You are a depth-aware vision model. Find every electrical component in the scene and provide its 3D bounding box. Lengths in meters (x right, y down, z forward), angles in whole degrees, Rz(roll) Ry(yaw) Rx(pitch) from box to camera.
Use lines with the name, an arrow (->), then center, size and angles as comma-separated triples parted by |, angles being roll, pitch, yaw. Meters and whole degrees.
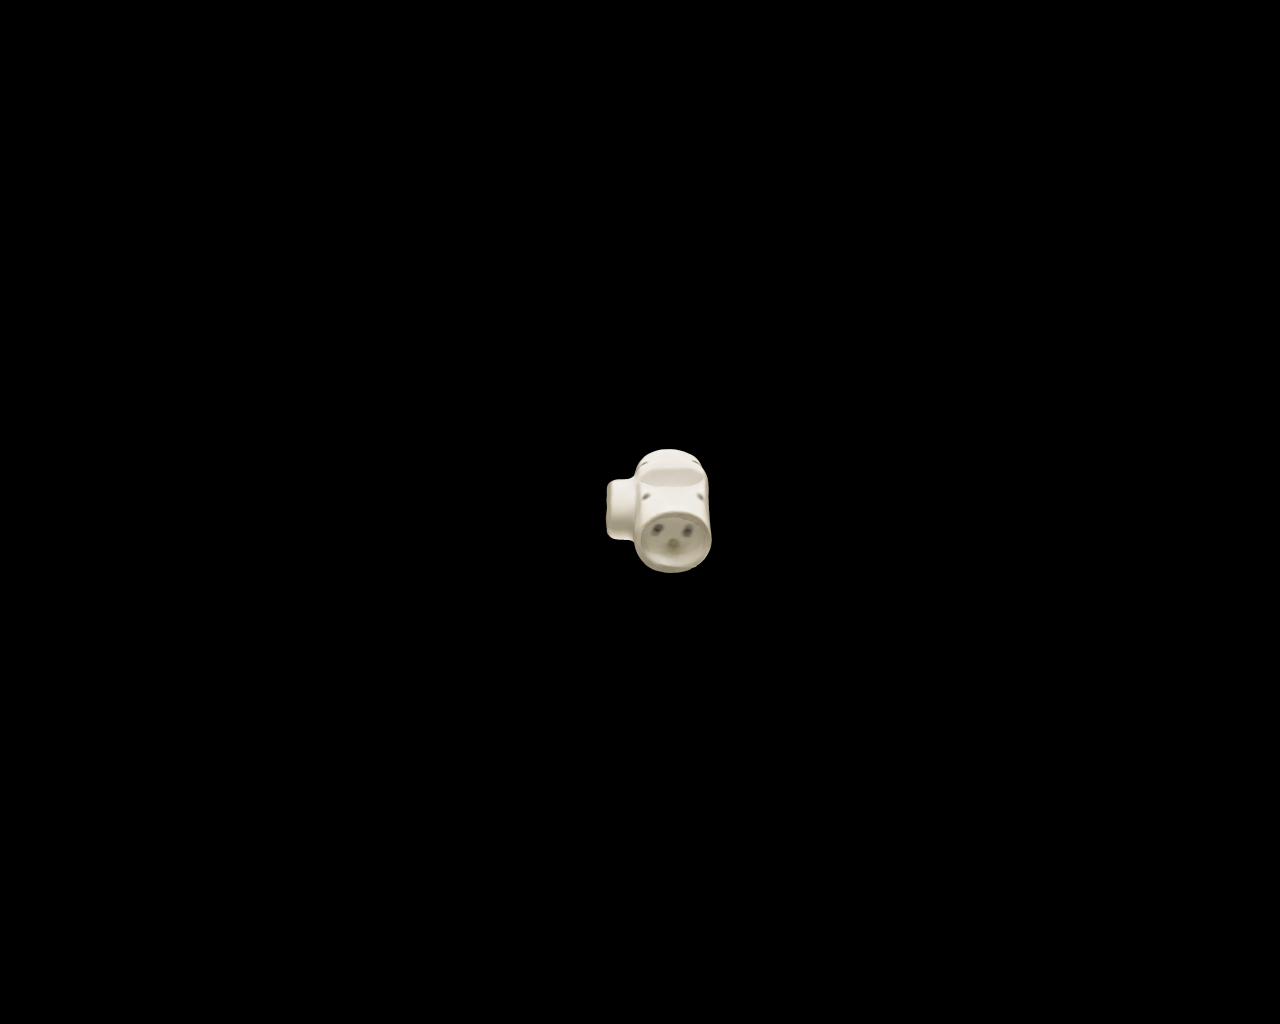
electrical component -> 0.001, -0.003, 0.650 | 0.079, 0.043, 0.077 | 0, 32, 0
